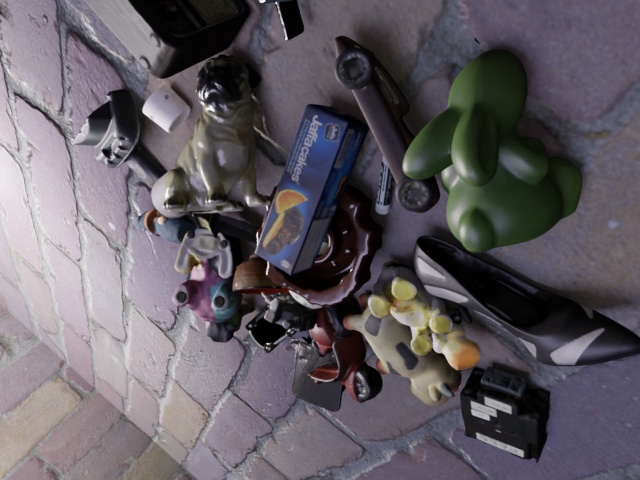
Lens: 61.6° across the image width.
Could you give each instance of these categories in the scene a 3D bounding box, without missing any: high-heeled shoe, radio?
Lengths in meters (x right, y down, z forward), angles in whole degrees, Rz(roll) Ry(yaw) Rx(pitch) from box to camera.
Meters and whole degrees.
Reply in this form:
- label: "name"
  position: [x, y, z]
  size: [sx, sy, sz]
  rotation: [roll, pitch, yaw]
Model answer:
- label: "high-heeled shoe"
  position: [0.219, 0.055, 0.606]
  size: [0.249, 0.086, 0.145]
  rotation: [1, 128, 50]
- label: "radio"
  position: [-0.204, -0.304, 0.608]
  size: [0.229, 0.131, 0.073]
  rotation: [48, 145, -6]

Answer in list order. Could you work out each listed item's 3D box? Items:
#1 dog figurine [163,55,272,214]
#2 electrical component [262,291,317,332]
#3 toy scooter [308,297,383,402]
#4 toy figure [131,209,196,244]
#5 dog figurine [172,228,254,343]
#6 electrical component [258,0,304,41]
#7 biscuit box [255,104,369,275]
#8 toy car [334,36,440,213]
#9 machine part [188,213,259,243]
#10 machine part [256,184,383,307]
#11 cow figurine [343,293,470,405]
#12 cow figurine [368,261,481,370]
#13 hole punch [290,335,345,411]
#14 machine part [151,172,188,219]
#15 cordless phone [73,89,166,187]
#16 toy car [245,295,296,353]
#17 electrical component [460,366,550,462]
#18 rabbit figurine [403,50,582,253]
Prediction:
- label: "dog figurine"
  position: [-0.150, -0.133, 0.719]
  size: [0.172, 0.121, 0.190]
  rotation: [-6, 87, 29]
- label: "electrical component"
  position: [-0.047, 0.109, 0.835]
  size: [0.078, 0.102, 0.045]
  rotation: [15, 93, 31]
- label: "toy scooter"
  position: [0.022, 0.180, 0.884]
  size: [0.135, 0.075, 0.184]
  rotation: [-28, 80, 47]
- label: "toy figure"
  position: [-0.298, -0.028, 1.030]
  size: [0.155, 0.058, 0.064]
  rotation: [16, 130, 38]
- label: "dog figurine"
  position: [-0.186, 0.089, 1.003]
  size: [0.109, 0.191, 0.219]
  rotation: [2, 163, 7]
- label: "electrical component"
  position: [-0.029, -0.263, 0.536]
  size: [0.048, 0.075, 0.119]
  rotation: [12, 129, 36]
- label: "biscuit box"
  position: [-0.012, -0.060, 0.656]
  size: [0.063, 0.059, 0.202]
  rotation: [29, 110, 21]
- label: "toy car"
  position: [0.073, -0.121, 0.561]
  size: [0.053, 0.089, 0.202]
  rotation: [-23, 103, 19]
- label: "machine part"
  position: [-0.143, -0.019, 0.877]
  size: [0.139, 0.039, 0.084]
  rotation: [17, 158, 5]
- label: "machine part"
  position: [-0.001, -0.002, 0.728]
  size: [0.180, 0.056, 0.179]
  rotation: [6, 103, 26]
- label: "cow figurine"
  position: [0.136, 0.165, 0.800]
  size: [0.194, 0.085, 0.127]
  rotation: [55, 148, -14]
- label: "cow figurine"
  position: [0.144, 0.101, 0.727]
  size: [0.167, 0.098, 0.068]
  rotation: [42, 112, -9]
- label: "hole punch"
  position: [0.018, 0.234, 0.985]
  size: [0.142, 0.092, 0.115]
  rotation: [14, 103, 36]
- label: "machine part"
  position: [-0.206, -0.090, 0.865]
  size: [0.243, 0.079, 0.079]
  rotation: [-20, 111, 49]
- label: "cordless phone"
  position: [-0.312, -0.151, 0.920]
  size: [0.184, 0.089, 0.147]
  rotation: [43, 145, -19]
- label: "toy car"
  position: [-0.082, 0.155, 1.010]
  size: [0.073, 0.056, 0.201]
  rotation: [49, 143, 3]
- label: "electrical component"
  position: [0.267, 0.245, 0.774]
  size: [0.115, 0.058, 0.134]
  rotation: [13, 134, 32]
- label: "rabbit figurine"
  position: [0.150, -0.085, 0.503]
  size: [0.121, 0.159, 0.170]
  rotation: [9, 117, 50]
